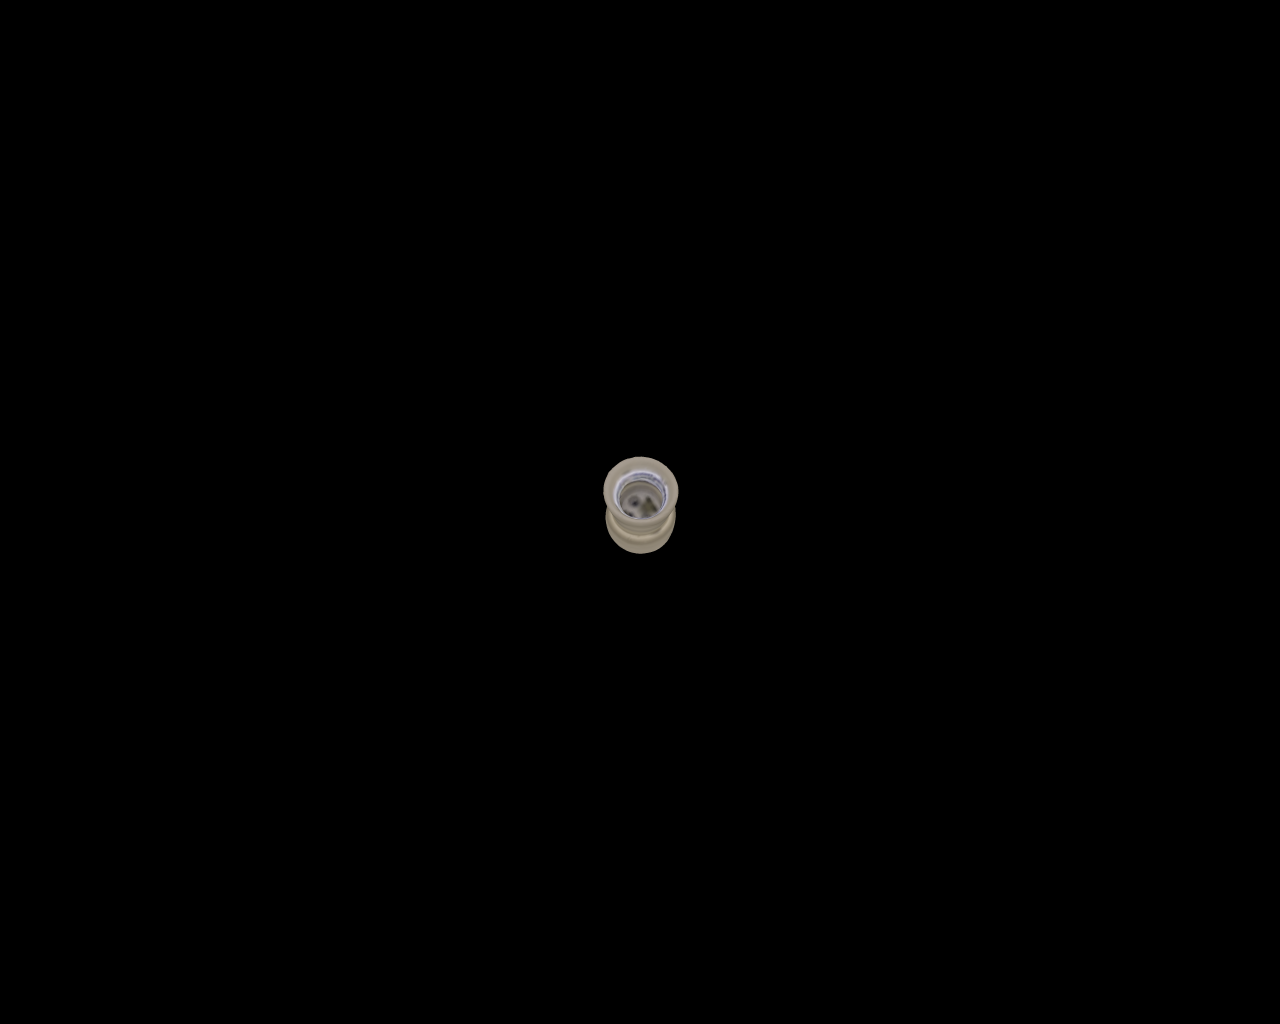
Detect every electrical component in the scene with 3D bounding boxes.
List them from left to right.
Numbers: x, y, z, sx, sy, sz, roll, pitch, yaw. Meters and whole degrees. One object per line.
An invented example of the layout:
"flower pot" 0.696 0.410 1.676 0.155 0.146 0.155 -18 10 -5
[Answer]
"electrical component" 0.001 -0.003 0.650 0.045 0.045 0.055 0 -24 0
